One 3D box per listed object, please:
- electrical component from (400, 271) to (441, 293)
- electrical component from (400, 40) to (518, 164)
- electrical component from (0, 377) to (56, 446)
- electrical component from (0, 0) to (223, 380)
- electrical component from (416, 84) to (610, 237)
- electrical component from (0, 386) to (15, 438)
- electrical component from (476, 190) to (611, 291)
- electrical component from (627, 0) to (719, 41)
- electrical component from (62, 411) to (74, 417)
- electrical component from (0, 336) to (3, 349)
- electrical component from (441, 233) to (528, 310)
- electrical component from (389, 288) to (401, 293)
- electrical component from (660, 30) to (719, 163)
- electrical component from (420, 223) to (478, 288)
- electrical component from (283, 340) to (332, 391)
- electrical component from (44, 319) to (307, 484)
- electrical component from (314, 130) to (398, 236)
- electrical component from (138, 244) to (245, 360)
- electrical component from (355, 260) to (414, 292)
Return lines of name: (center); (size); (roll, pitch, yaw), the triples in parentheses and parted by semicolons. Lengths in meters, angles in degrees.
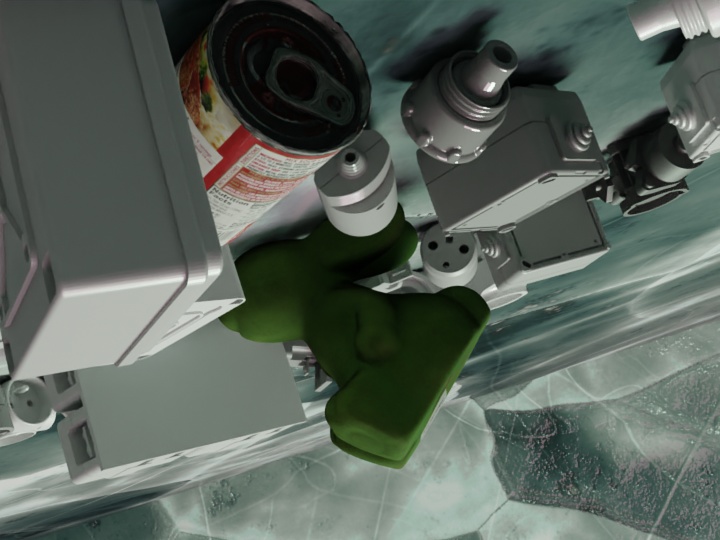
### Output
electrical component: (0.038, 0.035, 0.984); (0.089, 0.050, 0.055); (-14, 167, -21)
electrical component: (0.052, -0.084, 0.513); (0.048, 0.048, 0.062); (-11, 159, -32)
electrical component: (-0.280, 0.117, 0.892); (0.077, 0.044, 0.079); (-27, 165, 33)
electrical component: (-0.101, -0.027, 0.384); (0.056, 0.108, 0.109); (-9, 164, -28)
electrical component: (0.088, -0.066, 0.599); (0.062, 0.061, 0.096); (-5, 162, -46)
electrical component: (-0.296, 0.106, 0.816); (0.055, 0.047, 0.055); (-18, 168, -4)
electrical component: (0.134, -0.024, 0.843); (0.096, 0.061, 0.061); (-14, 167, -19)
electrical component: (0.153, -0.124, 0.484); (0.062, 0.043, 0.043); (-22, 167, 22)
electrical component: (-0.206, 0.125, 0.917); (0.057, 0.078, 0.113); (-50, 176, -17)
electrical component: (-0.212, 0.017, 0.535); (0.057, 0.058, 0.078); (-15, 167, -28)
electrical component: (0.111, 0.003, 0.941); (0.050, 0.055, 0.089); (-12, 166, -28)
electrical component: (-0.006, 0.040, 0.882); (0.083, 0.075, 0.047); (-17, 168, -6)
electrical component: (0.216, -0.107, 0.608); (0.096, 0.061, 0.061); (-17, 167, -5)
electrical component: (0.070, -0.012, 0.843); (0.045, 0.045, 0.055); (-19, 167, 2)
electrical component: (-0.044, 0.060, 0.925); (0.064, 0.081, 0.042); (5, 160, -15)
electrical component: (-0.145, 0.093, 0.843); (0.186, 0.105, 0.060); (-7, 163, -43)
electrical component: (-0.002, -0.049, 0.583); (0.043, 0.043, 0.081); (-19, 167, 0)
electrical component: (-0.132, 0.011, 0.622); (0.113, 0.057, 0.078); (-29, 164, 38)
electrical component: (0.000, 0.000, 0.803); (0.081, 0.042, 0.064); (-22, 171, 16)
